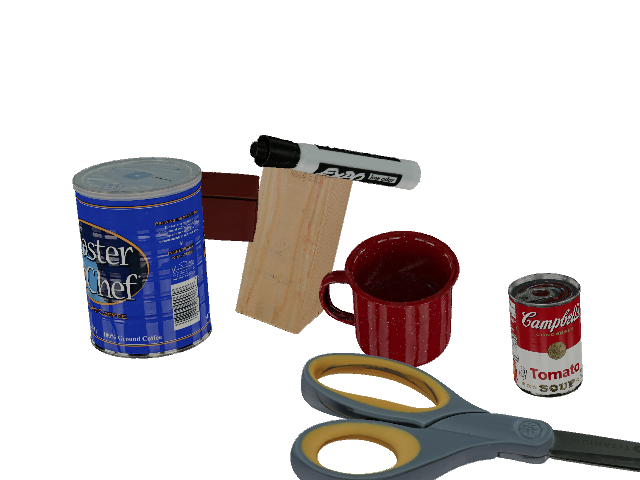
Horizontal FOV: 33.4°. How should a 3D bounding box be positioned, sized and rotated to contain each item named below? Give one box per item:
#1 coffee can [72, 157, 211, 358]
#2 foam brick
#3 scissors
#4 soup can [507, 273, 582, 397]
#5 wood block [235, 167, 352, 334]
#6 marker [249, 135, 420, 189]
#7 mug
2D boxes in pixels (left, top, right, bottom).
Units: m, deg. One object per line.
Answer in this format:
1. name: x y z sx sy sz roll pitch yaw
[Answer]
1. coffee can: -0.144 0.012 0.877 0.103 0.140 0.103 -2 19 0
2. foam brick: -0.102 -0.035 1.087 0.078 0.051 0.053 4 30 0
3. scissors: 0.075 0.094 0.452 0.202 0.016 0.096 16 34 23
4. soup can: 0.218 0.092 1.034 0.068 0.102 0.068 -7 22 3
5. wood block: -0.031 -0.004 1.320 0.090 0.206 0.090 19 22 16
6. marker: 0.010 -0.047 0.652 0.120 0.020 0.020 7 -4 -35
7. mug: 0.056 0.051 0.892 0.117 0.081 0.093 2 41 9
